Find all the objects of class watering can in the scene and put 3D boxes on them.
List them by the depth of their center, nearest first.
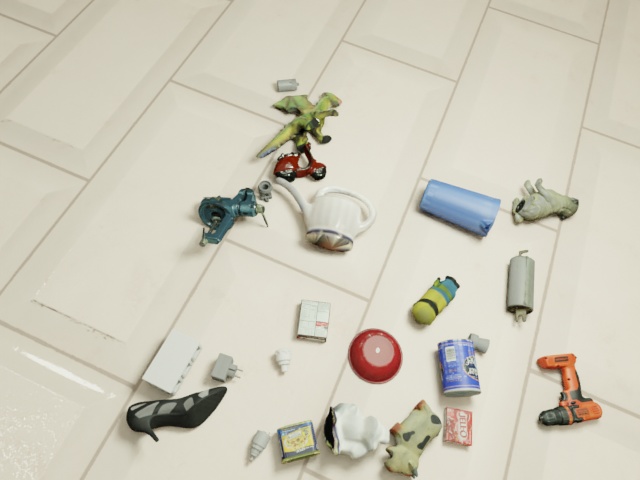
[{"bbox_3d":[0.005,-0.083,1.649,0.348,0.102,0.229,13,62,2],"label":"watering can"}]

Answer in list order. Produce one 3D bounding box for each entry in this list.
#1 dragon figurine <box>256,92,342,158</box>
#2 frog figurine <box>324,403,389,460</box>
[{"bbox_3d":[-0.085,-0.435,1.853,0.413,0.119,0.247,-23,50,-18],"label":"dragon figurine"},{"bbox_3d":[0.095,0.497,1.349,0.159,0.120,0.141,5,47,-20],"label":"frog figurine"}]
